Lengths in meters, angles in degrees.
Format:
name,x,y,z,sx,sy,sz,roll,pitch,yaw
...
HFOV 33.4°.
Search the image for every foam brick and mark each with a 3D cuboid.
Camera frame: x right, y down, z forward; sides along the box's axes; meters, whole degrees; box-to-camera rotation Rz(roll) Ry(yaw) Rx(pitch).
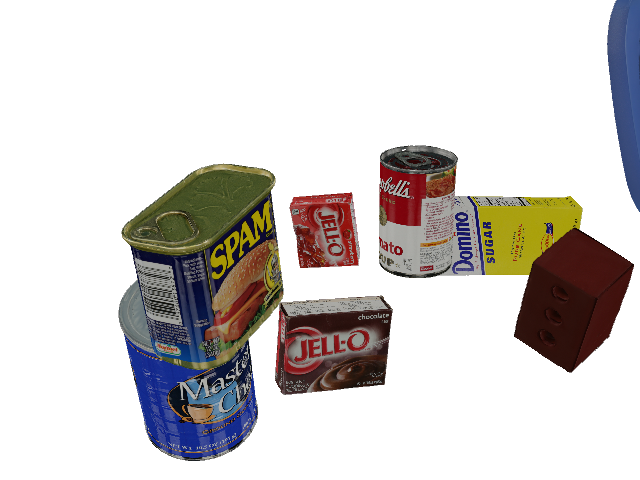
name,x,y,z,sx,sy,sz,roll,pitch,yaw
foam brick,0.179,0.043,0.757,0.053,0.078,0.051,34,50,30

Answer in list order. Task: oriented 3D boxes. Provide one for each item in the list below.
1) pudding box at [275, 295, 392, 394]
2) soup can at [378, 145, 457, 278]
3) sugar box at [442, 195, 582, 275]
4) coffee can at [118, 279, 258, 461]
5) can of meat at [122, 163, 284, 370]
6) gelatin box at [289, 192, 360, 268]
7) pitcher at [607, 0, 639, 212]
name,x,y,z,sx,sy,sz,roll,pitch,yaw
pudding box,0.013,0.105,1.082,0.113,0.090,0.039,-5,27,-18
soup can,0.086,-0.026,0.947,0.068,0.102,0.068,0,23,0
sugar box,0.223,-0.005,1.298,0.176,0.093,0.048,-2,23,-10
coffee can,-0.109,0.104,0.908,0.103,0.140,0.103,-2,41,2
can of meat,-0.064,0.015,0.630,0.058,0.084,0.102,9,32,26
gelatin box,0.006,-0.011,1.282,0.073,0.089,0.030,-3,29,10
pitcher,0.239,-0.057,0.593,0.149,0.243,0.145,-6,22,14
